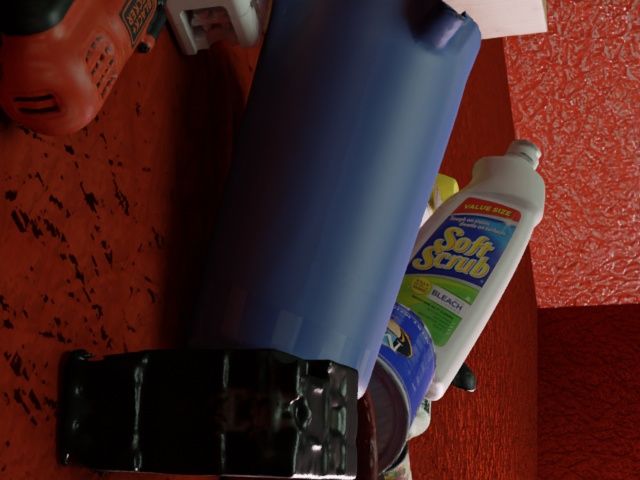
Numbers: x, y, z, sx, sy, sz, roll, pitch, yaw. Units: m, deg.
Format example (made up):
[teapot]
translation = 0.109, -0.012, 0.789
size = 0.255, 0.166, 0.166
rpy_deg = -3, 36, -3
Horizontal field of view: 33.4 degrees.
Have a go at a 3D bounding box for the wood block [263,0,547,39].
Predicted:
[wood block]
translation = 0.059, -0.202, 0.791
size = 0.090, 0.206, 0.091
rpy_deg = 48, 41, -66

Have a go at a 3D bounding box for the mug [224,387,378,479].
[mug]
translation = -0.009, 0.142, 0.690
size = 0.117, 0.081, 0.093
rpy_deg = 68, 24, -49

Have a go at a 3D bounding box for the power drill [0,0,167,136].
[power drill]
translation = -0.109, -0.165, 0.443
size = 0.184, 0.057, 0.187
rpy_deg = -78, 158, -45

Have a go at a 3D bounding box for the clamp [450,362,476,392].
[clamp]
translation = 0.087, 0.109, 1.068
size = 0.165, 0.036, 0.210
rpy_deg = -57, -150, 37

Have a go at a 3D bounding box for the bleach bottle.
[bleach bottle]
translation = 0.120, 0.011, 0.932
size = 0.250, 0.103, 0.068
rpy_deg = -58, 165, -22

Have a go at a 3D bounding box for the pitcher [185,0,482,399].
[pitcher]
translation = -0.001, -0.031, 0.645
size = 0.149, 0.145, 0.243
rpy_deg = 64, 41, -70

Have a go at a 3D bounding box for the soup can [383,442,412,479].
[soup can]
translation = 0.049, 0.219, 0.912
size = 0.068, 0.068, 0.102
rpy_deg = -68, 151, -58

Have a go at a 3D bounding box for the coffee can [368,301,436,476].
[coffee can]
translation = 0.027, 0.106, 0.792
size = 0.140, 0.103, 0.103
rpy_deg = -37, 122, -72

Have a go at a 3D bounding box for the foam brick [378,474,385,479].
[foam brick]
translation = 0.022, 0.200, 0.821
size = 0.053, 0.051, 0.078
rpy_deg = -36, 108, -72

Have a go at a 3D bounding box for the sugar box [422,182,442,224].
[sugar box]
translation = 0.067, -0.026, 0.997
size = 0.176, 0.093, 0.048
rpy_deg = 65, 26, -55
